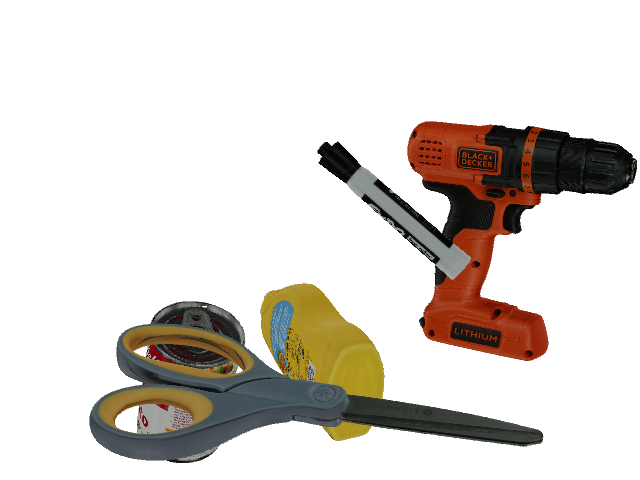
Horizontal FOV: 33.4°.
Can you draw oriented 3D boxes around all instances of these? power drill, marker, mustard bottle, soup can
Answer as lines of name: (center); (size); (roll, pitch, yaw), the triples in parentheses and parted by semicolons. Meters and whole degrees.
power drill: (0.156, -0.001, 0.872); (0.185, 0.188, 0.057); (10, 15, 27)
marker: (0.046, -0.021, 0.688); (0.121, 0.020, 0.020); (42, 3, 3)
mustard bottle: (-0.009, 0.094, 0.974); (0.058, 0.096, 0.192); (-10, 26, -23)
soup can: (-0.096, 0.104, 0.782); (0.068, 0.102, 0.068); (9, 36, -7)

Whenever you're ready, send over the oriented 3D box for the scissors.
scissors: (-0.014, 0.080, 0.468); (0.202, 0.016, 0.096); (16, 33, 23)
